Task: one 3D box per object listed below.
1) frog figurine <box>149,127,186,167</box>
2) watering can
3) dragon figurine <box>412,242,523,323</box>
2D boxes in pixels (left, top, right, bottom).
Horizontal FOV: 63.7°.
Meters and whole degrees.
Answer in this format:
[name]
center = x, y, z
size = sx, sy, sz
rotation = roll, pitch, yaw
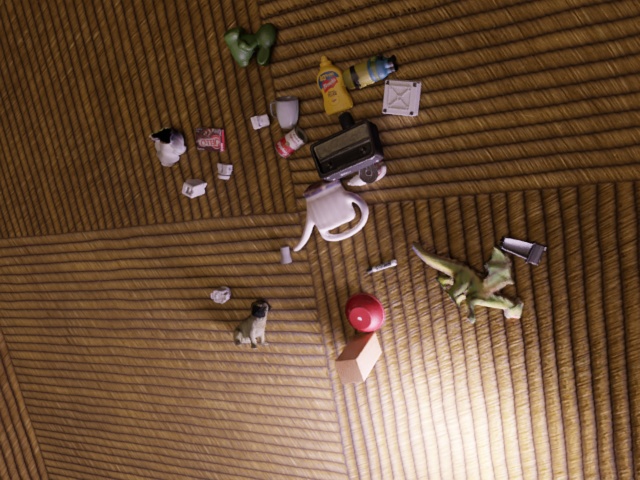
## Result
[frog figurine]
center = -0.602, -0.369, 2.074
size = 0.137, 0.125, 0.156
rotation = 7, 145, 14
[watering can]
center = 0.006, -0.093, 1.857
size = 0.344, 0.105, 0.224
rotation = -21, 94, 28
[dragon figurine]
center = 0.516, 0.112, 1.707
size = 0.241, 0.123, 0.410
rotation = -37, 90, 11
